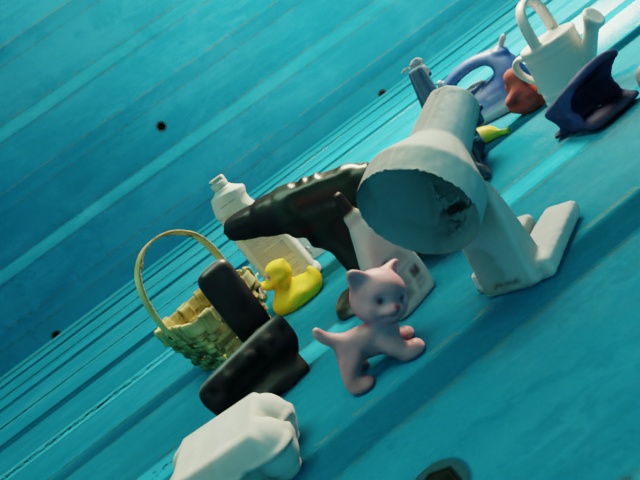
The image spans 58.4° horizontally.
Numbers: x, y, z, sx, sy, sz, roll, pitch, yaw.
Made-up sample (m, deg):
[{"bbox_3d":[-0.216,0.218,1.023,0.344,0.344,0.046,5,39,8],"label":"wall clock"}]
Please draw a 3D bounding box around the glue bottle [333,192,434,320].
[{"bbox_3d":[0.069,0.012,0.703,0.078,0.173,0.037,-43,16,-25],"label":"glue bottle"}]

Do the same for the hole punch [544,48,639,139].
[{"bbox_3d":[0.393,-0.218,0.856,0.109,0.091,0.101,-39,14,-12],"label":"hole punch"}]

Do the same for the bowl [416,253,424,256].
[{"bbox_3d":[0.160,-0.029,0.824,0.167,0.075,0.167,-33,14,10],"label":"bowl"}]

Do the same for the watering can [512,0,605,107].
[{"bbox_3d":[0.410,-0.341,1.001,0.172,0.194,0.101,-26,18,35],"label":"watering can"}]

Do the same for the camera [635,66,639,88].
[{"bbox_3d":[0.474,-0.230,0.683,0.137,0.101,0.143,-40,15,-15],"label":"camera"}]

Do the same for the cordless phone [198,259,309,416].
[{"bbox_3d":[-0.117,0.129,0.735,0.148,0.185,0.094,-43,16,-26],"label":"cordless phone"}]

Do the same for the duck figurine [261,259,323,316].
[{"bbox_3d":[-0.054,0.070,0.987,0.104,0.086,0.077,-34,14,9],"label":"duck figurine"}]

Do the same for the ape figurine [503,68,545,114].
[{"bbox_3d":[0.387,-0.291,1.105,0.078,0.092,0.076,-34,14,6],"label":"ape figurine"}]

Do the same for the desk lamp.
[{"bbox_3d":[0.154,-0.044,0.599,0.117,0.214,0.204,-20,21,47],"label":"desk lamp"}]

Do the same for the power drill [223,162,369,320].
[{"bbox_3d":[0.007,0.003,0.804,0.229,0.208,0.075,-32,15,15],"label":"power drill"}]

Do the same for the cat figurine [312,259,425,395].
[{"bbox_3d":[0.052,0.084,0.624,0.128,0.118,0.067,-36,14,1],"label":"cat figurine"}]

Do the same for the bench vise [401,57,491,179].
[{"bbox_3d":[0.217,-0.205,0.962,0.121,0.220,0.207,-33,15,12],"label":"bench vise"}]

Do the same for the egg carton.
[{"bbox_3d":[-0.088,0.226,0.591,0.150,0.069,0.107,-35,14,3],"label":"egg carton"}]

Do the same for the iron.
[{"bbox_3d":[0.332,-0.327,1.251,0.257,0.141,0.119,-26,18,36],"label":"iron"}]
